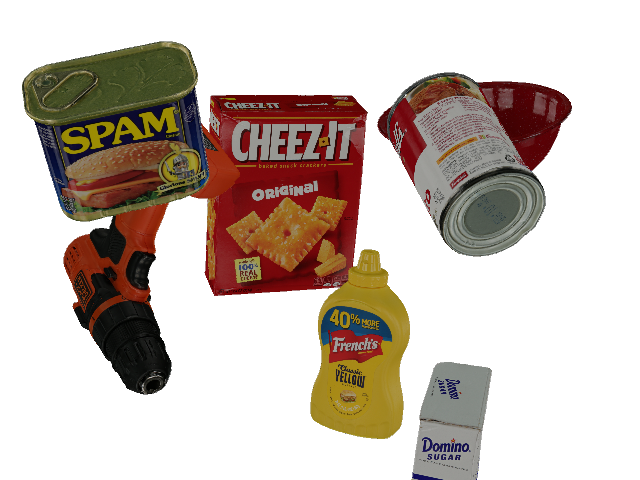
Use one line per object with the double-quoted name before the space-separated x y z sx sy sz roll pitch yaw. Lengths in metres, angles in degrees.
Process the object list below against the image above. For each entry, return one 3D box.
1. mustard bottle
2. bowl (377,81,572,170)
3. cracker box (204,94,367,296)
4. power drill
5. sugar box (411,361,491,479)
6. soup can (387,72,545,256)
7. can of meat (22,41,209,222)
"mustard bottle" 0.044 0.104 1.104 0.096 0.192 0.058 11 15 26
"bowl" 0.132 -0.084 0.904 0.162 0.055 0.162 -8 25 4
"cracker box" -0.041 -0.049 1.181 0.164 0.214 0.072 -2 24 -16
"power drill" -0.135 0.003 0.843 0.057 0.188 0.185 14 25 -40
"sugar box" 0.081 0.180 0.724 0.048 0.176 0.093 7 18 11
"soup can" 0.089 -0.047 0.660 0.068 0.069 0.102 0 41 -21
"can of meat" -0.121 -0.065 0.654 0.102 0.084 0.057 -13 45 -9
